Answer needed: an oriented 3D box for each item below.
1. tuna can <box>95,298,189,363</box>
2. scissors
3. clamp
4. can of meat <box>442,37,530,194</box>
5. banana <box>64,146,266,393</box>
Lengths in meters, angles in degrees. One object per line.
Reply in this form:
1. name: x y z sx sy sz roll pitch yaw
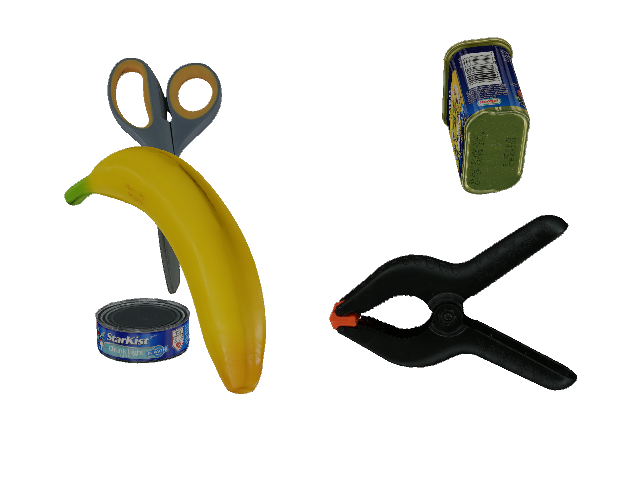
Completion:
1. tuna can: -0.163 0.083 0.983 0.086 0.034 0.086 1 16 -1
2. scissors: -0.101 -0.060 0.800 0.096 0.202 0.016 -19 -24 -14
3. clamp: 0.095 0.056 0.734 0.171 0.120 0.039 -12 3 13
4. can of meat: 0.136 -0.101 0.881 0.057 0.084 0.102 -6 -39 0
5. banana: -0.076 0.000 0.590 0.037 0.070 0.198 6 28 -45
